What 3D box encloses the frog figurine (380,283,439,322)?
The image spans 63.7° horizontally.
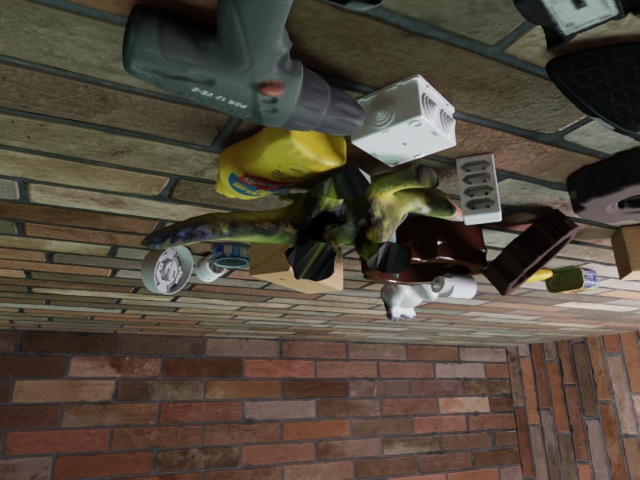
[{"bbox_3d":[0.237,0.124,1.324,0.136,0.157,0.125,21,27,-31],"label":"frog figurine"}]

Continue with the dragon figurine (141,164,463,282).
[{"bbox_3d":[0.002,-0.033,0.660,0.410,0.121,0.244,-2,7,-9],"label":"dragon figurine"}]
